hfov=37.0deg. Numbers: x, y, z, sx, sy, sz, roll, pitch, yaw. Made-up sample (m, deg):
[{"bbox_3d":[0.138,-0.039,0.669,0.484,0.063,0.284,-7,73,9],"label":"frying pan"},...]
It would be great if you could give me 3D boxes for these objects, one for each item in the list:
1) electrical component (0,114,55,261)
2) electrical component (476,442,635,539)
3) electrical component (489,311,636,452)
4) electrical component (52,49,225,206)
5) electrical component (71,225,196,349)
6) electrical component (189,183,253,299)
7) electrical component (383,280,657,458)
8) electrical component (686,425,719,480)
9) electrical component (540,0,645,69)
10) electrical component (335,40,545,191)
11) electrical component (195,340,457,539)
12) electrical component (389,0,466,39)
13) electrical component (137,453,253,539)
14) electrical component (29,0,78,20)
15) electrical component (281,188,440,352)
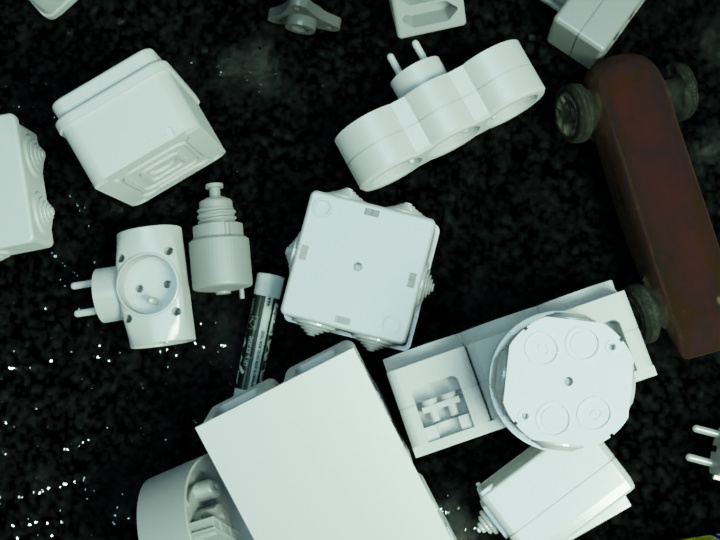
[{"bbox_3d":[-0.261,-0.051,0.729,0.100,0.048,0.099,-11,84,3],"label":"electrical component"},{"bbox_3d":[0.118,0.143,0.679,0.096,0.061,0.061,-37,83,0],"label":"electrical component"},{"bbox_3d":[0.113,0.062,0.600,0.080,0.051,0.080,0,84,4],"label":"electrical component"},{"bbox_3d":[-0.140,-0.089,0.693,0.078,0.113,0.057,-31,86,0],"label":"electrical component"},{"bbox_3d":[-0.154,0.014,0.718,0.079,0.044,0.077,-9,84,3],"label":"electrical component"},{"bbox_3d":[-0.094,-0.019,0.719,0.040,0.040,0.078,-6,84,3],"label":"electrical component"},{"bbox_3d":[0.096,0.061,0.674,0.150,0.089,0.061,-19,83,2],"label":"electrical component"},{"bbox_3d":[0.246,0.119,0.680,0.077,0.047,0.065,14,86,5],"label":"electrical component"},{"bbox_3d":[0.146,-0.185,0.717,0.077,0.047,0.065,36,88,7],"label":"electrical component"},{"bbox_3d":[0.045,-0.116,0.714,0.138,0.052,0.073,-28,83,1],"label":"electrical component"},{"bbox_3d":[-0.009,0.150,0.673,0.105,0.060,0.186,-27,94,1],"label":"electrical component"},{"bbox_3d":[0.037,-0.213,0.718,0.047,0.083,0.075,-12,46,3],"label":"electrical component"},{"bbox_3d":[-0.096,0.167,0.675,0.064,0.099,0.099,-18,83,8],"label":"electrical component"},{"bbox_3d":[-0.214,-0.251,0.742,0.109,0.056,0.108,-42,83,-1],"label":"electrical component"},{"bbox_3d":[0.000,0.000,0.707,0.100,0.048,0.099,14,85,5],"label":"electrical component"}]
